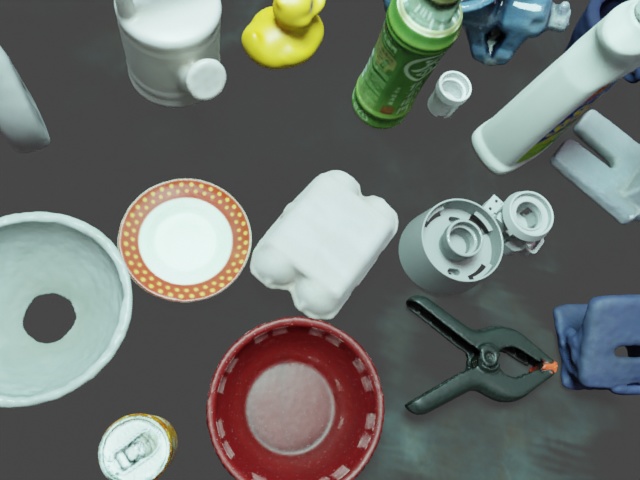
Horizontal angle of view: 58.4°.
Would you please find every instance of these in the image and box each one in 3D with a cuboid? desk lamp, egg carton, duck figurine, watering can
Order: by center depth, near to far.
[{"bbox_3d":[-0.140,-0.214,0.553,0.173,0.194,0.101,42,70,4],"label":"watering can"},{"bbox_3d":[0.005,0.002,0.583,0.107,0.069,0.150,37,70,1],"label":"egg carton"},{"bbox_3d":[0.398,-0.089,0.612,0.203,0.213,0.118,39,70,3],"label":"desk lamp"},{"bbox_3d":[-0.038,-0.246,0.641,0.105,0.086,0.077,-31,81,-18],"label":"duck figurine"}]

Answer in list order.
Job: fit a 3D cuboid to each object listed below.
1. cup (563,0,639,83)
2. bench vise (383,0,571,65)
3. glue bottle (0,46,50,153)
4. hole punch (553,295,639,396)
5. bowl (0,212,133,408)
[{"bbox_3d":[0.354,-0.233,0.710,0.092,0.095,0.118,-14,76,-15],"label":"cup"},{"bbox_3d":[0.192,-0.307,0.634,0.207,0.219,0.121,3,73,-10],"label":"bench vise"},{"bbox_3d":[-0.291,-0.146,0.514,0.037,0.173,0.078,-23,79,-17],"label":"glue bottle"},{"bbox_3d":[0.316,0.110,0.600,0.109,0.091,0.101,2,73,-11],"label":"hole punch"},{"bbox_3d":[-0.249,0.063,0.511,0.167,0.074,0.167,3,73,-10],"label":"bowl"}]
